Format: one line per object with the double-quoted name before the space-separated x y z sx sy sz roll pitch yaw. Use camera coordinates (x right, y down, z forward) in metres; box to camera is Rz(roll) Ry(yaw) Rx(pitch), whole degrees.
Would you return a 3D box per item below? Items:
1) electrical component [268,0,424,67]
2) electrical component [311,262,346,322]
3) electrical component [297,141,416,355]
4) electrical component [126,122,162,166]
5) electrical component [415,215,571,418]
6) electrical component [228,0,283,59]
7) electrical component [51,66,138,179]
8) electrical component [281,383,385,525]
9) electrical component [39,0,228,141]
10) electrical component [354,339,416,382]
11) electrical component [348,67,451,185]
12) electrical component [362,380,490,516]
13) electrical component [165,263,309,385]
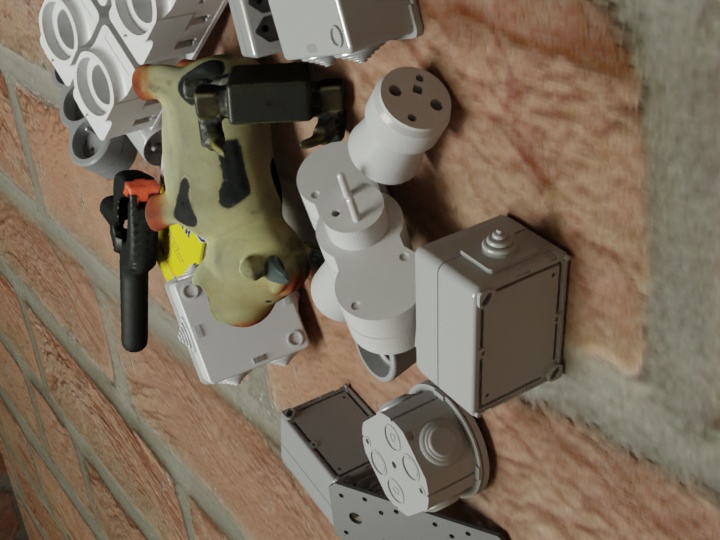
"electrical component" -0.017 -0.165 0.602 0.100 0.048 0.099 14 123 60
"electrical component" 0.000 0.000 0.697 0.043 0.043 0.081 62 153 12
"electrical component" 0.000 -0.025 0.620 0.073 0.052 0.138 70 179 -52
"electrical component" -0.187 -0.144 0.939 0.077 0.043 0.079 50 148 32
"electrical component" 0.066 0.016 0.565 0.061 0.062 0.096 38 141 45
"electrical component" -0.062 -0.180 0.678 0.076 0.047 0.083 -145 40 -69
"electrical component" -0.241 -0.147 1.023 0.052 0.074 0.138 -30 63 20
"electrical component" -0.010 0.144 0.802 0.096 0.062 0.061 44 144 40
"electrical component" -0.174 -0.193 0.804 0.105 0.060 0.186 56 139 11
"electrical component" 0.030 0.038 0.654 0.045 0.055 0.045 41 143 43
"electrical component" 0.022 -0.080 0.596 0.045 0.045 0.055 60 152 16
"electrical component" 0.042 0.116 0.694 0.080 0.051 0.080 42 143 42
"electrical component" -0.095 0.035 0.840 0.048 0.100 0.099 174 76 -76
